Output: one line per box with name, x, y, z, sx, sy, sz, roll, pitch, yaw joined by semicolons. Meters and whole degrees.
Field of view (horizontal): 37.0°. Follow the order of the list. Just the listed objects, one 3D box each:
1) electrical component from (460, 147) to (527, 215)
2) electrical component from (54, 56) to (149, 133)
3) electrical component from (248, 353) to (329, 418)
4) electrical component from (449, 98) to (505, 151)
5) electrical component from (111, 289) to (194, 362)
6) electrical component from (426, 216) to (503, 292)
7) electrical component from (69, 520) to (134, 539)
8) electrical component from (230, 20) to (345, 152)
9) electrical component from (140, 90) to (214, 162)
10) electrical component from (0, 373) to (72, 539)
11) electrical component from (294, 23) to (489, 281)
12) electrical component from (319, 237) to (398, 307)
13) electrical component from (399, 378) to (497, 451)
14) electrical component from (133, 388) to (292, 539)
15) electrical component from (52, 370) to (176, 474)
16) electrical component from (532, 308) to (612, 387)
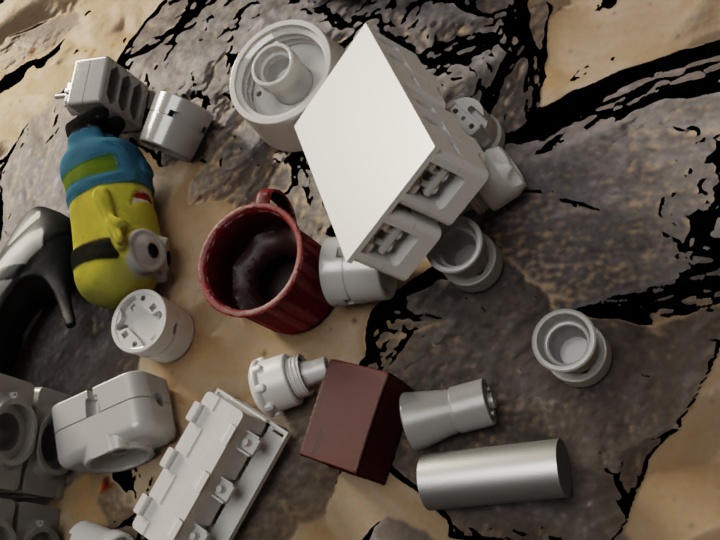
electrical component;0.093;-0.063;0.825;0.062;0.043;0.043;-34;61;13
electrical component;-0.253;-0.163;1.016;0.077;0.066;0.047;-1;72;26
electrical component;-0.053;0.085;0.844;0.062;0.048;0.048;-20;64;11
electrical component;0.088;-0.110;0.842;0.040;0.046;0.040;-9;69;23
electrical component;-0.174;0.049;0.913;0.055;0.047;0.055;-9;68;23
electrical component;0.079;-0.011;0.806;0.045;0.055;0.045;-9;68;23
electrical component;-0.212;0.227;0.874;0.046;0.040;0.040;12;78;35
electrical component;-0.061;-0.163;0.926;0.108;0.060;0.108;-9;68;23
electrical component;-0.167;-0.129;0.970;0.055;0.055;0.047;21;86;30
electrical component;-0.298;0.187;0.890;0.060;0.105;0.186;-4;70;25
electrical component;0.021;-0.091;0.816;0.105;0.060;0.186;-52;35;24
electrical component;0.000;0.000;0.842;0.047;0.055;0.055;-4;70;21
electrical component;0.066;0.103;0.781;0.065;0.044;0.044;-17;65;15
electrical component;-0.119;0.160;0.838;0.079;0.063;0.121;27;85;31
electrical component;-0.204;0.131;0.894;0.095;0.054;0.059;-25;63;17
electrical component;0.148;0.055;0.748;0.045;0.055;0.045;-9;68;23
